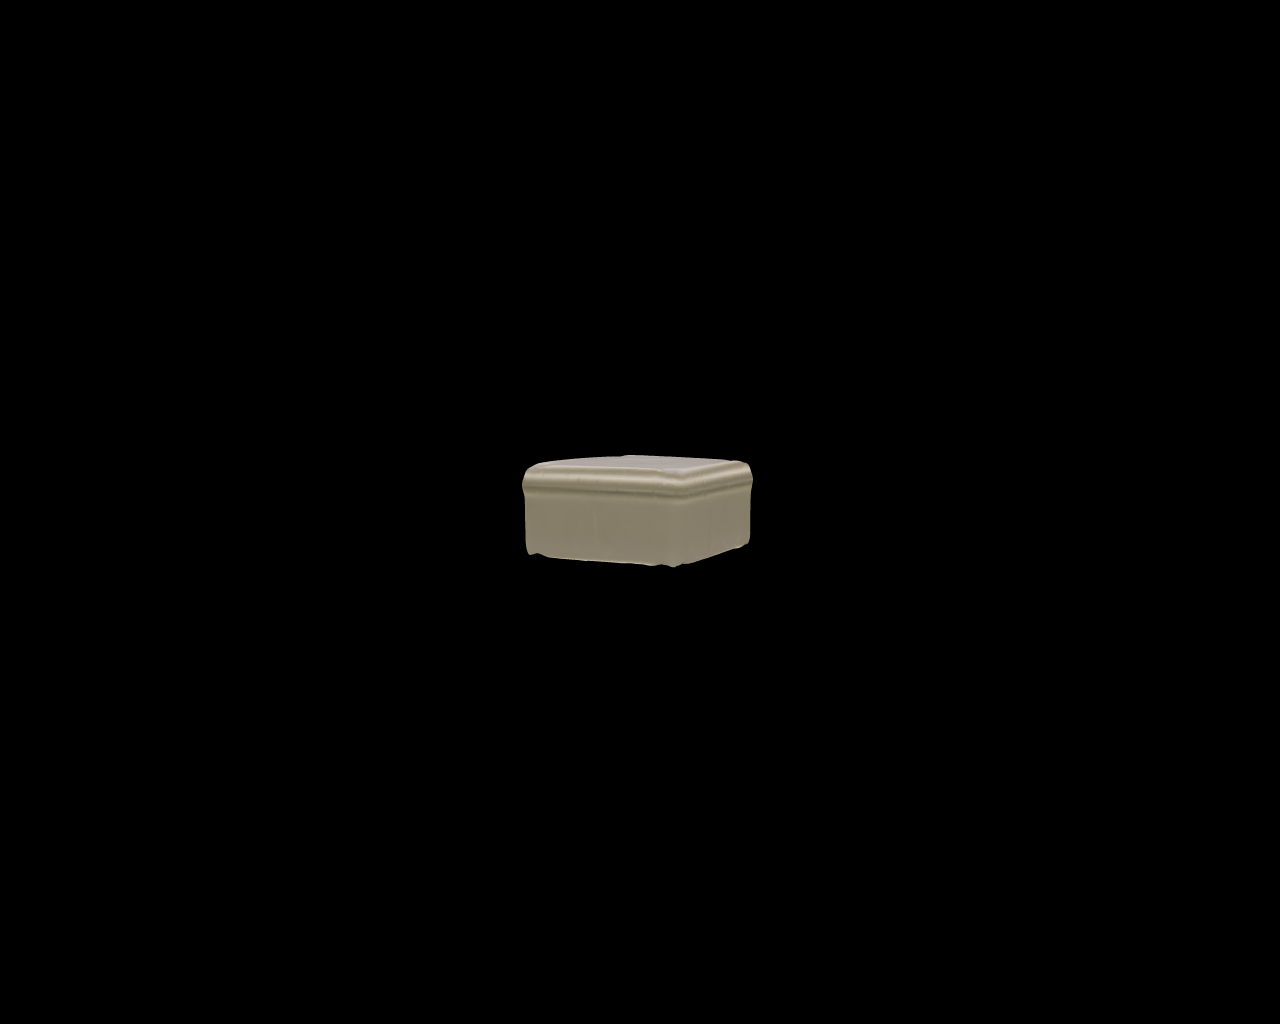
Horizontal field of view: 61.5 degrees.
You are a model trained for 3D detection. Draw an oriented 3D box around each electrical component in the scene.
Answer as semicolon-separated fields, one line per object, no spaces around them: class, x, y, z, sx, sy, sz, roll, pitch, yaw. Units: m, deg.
electrical component;0.001;-0.003;0.650;0.109;0.056;0.109;4;8;29
